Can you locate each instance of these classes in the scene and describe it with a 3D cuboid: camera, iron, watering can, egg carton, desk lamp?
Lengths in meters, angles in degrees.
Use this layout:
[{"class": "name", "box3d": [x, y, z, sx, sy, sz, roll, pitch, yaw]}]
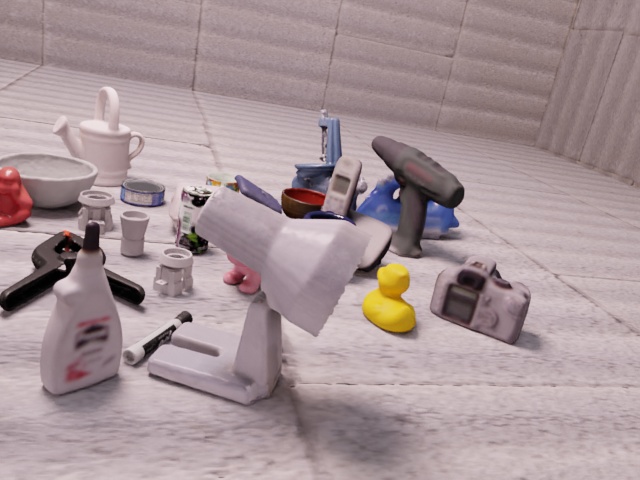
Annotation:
[{"class": "camera", "box3d": [0.268, 0.078, 0.919, 0.142, 0.101, 0.137, 20, 21, 23]}, {"class": "iron", "box3d": [0.193, -0.090, 1.280, 0.259, 0.141, 0.118, 3, 21, -24]}, {"class": "watering can", "box3d": [-0.447, -0.215, 1.173, 0.100, 0.194, 0.173, 22, 22, 26]}, {"class": "egg carton", "box3d": [-0.222, -0.058, 1.056, 0.107, 0.069, 0.150, 6, 20, -16]}, {"class": "desk lamp", "box3d": [-0.063, 0.060, 0.606, 0.203, 0.213, 0.118, 14, 20, 7]}]

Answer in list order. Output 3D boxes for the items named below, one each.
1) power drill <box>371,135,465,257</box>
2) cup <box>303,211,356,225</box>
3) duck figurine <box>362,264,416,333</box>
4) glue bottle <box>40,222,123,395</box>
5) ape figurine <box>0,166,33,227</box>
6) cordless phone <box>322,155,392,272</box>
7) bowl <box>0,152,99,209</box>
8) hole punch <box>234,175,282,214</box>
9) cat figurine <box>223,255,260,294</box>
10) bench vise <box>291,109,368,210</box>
[{"class": "power drill", "box3d": [0.172, -0.083, 1.149, 0.228, 0.208, 0.076, 28, 25, 37]}, {"class": "cup", "box3d": [0.009, 0.004, 0.983, 0.092, 0.095, 0.117, 10, 20, -5]}, {"class": "duck figurine", "box3d": [0.109, 0.079, 0.846, 0.078, 0.086, 0.104, 4, 21, -21]}, {"class": "glue bottle", "box3d": [-0.229, 0.064, 0.559, 0.037, 0.173, 0.078, 24, 23, 31]}, {"class": "ape figurine", "box3d": [-0.492, -0.070, 0.899, 0.078, 0.092, 0.076, 10, 20, -6]}, {"class": "cordless phone", "box3d": [0.064, -0.048, 1.022, 0.147, 0.185, 0.094, 22, 22, 26]}, {"class": "bowl", "box3d": [-0.481, -0.099, 1.009, 0.167, 0.075, 0.167, 11, 19, -4]}, {"class": "hole punch", "box3d": [-0.124, -0.075, 1.131, 0.101, 0.091, 0.108, 5, 21, -19]}, {"class": "cat figurine", "box3d": [-0.096, 0.014, 0.857, 0.067, 0.118, 0.128, 26, 24, 35]}, {"class": "bench vise", "box3d": [0.036, -0.176, 1.311, 0.206, 0.220, 0.122, 20, 21, 23]}]
